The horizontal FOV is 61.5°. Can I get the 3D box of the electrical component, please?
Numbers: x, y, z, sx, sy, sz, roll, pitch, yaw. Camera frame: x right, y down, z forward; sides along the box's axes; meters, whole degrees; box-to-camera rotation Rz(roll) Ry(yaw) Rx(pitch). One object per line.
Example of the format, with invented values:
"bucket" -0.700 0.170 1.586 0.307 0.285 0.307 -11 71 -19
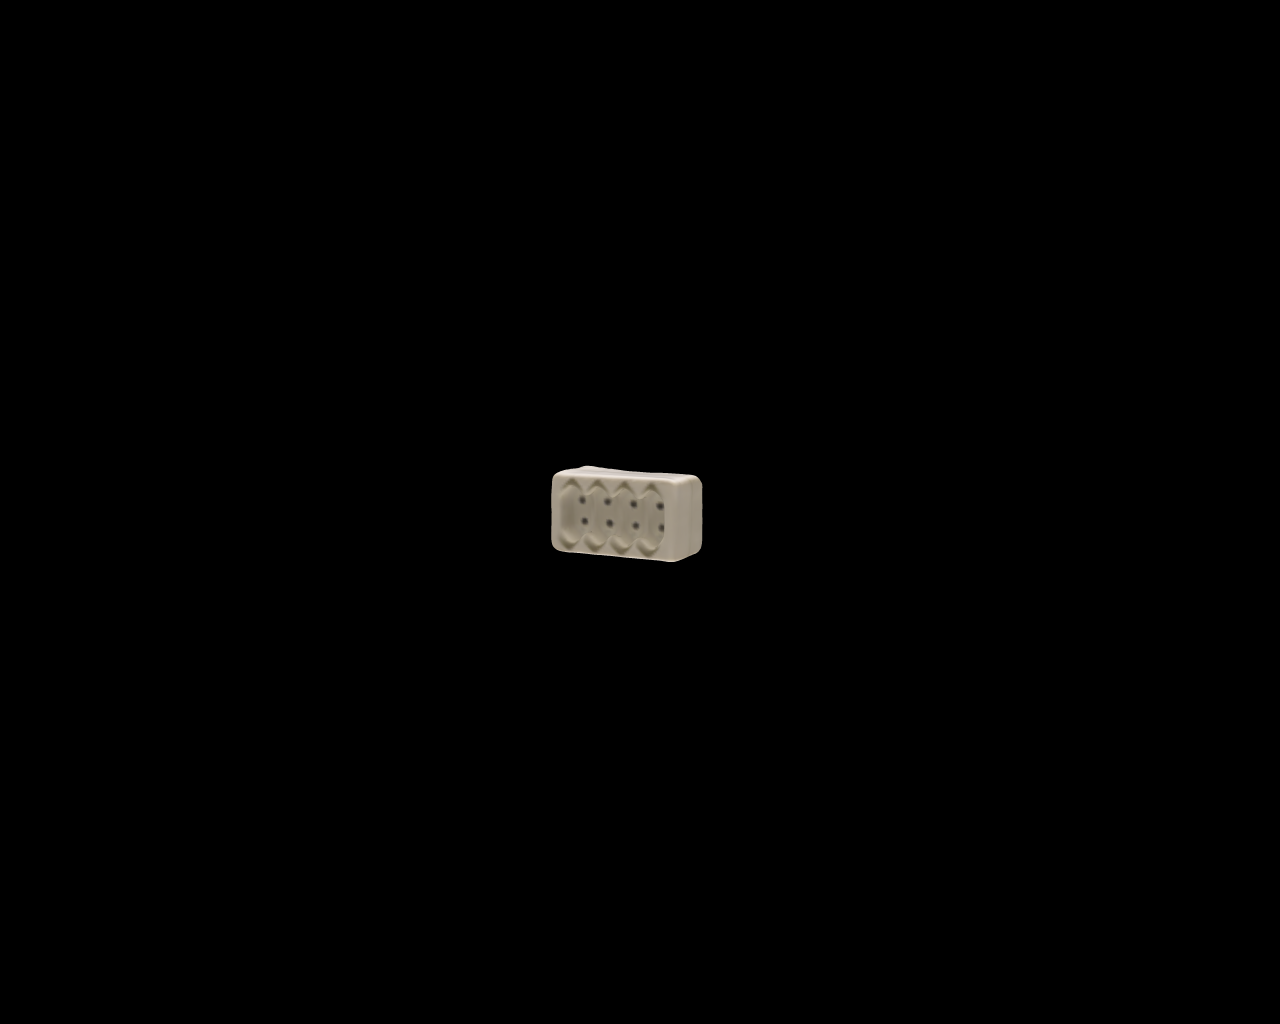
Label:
"electrical component" 0.001 -0.003 0.650 0.083 0.047 0.076 5 12 28
